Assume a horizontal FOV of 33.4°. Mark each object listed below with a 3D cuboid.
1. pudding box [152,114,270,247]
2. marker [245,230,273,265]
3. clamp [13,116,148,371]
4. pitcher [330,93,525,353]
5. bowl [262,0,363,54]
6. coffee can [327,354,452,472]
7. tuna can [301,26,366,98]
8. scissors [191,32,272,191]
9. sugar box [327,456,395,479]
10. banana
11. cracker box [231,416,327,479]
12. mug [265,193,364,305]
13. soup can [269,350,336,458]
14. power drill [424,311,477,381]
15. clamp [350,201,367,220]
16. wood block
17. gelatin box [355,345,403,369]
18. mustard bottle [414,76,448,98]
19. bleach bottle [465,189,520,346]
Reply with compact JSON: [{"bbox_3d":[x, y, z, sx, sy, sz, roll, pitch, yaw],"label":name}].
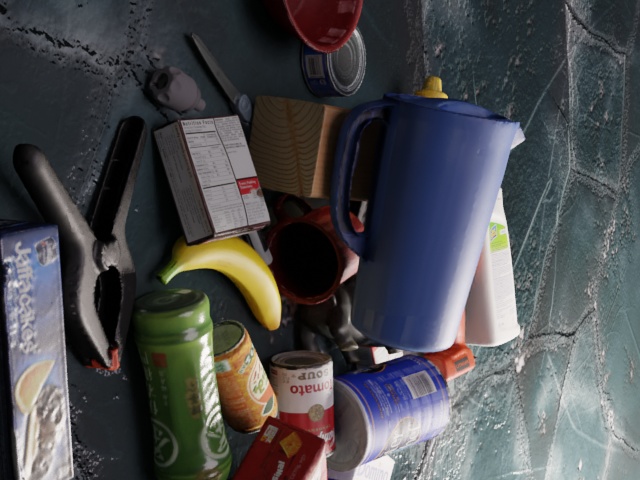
[{"bbox_3d":[-0.098,-0.056,0.975,0.089,0.039,0.113,-15,85,-55],"label":"pudding box"},{"bbox_3d":[-0.073,-0.026,1.059,0.020,0.020,0.121,-51,134,-42],"label":"marker"},{"bbox_3d":[-0.188,0.006,0.858,0.164,0.036,0.210,-17,110,-66],"label":"clamp"},{"bbox_3d":[0.094,-0.020,1.043,0.144,0.149,0.243,-16,120,-65],"label":"pitcher"},{"bbox_3d":[-0.017,-0.271,1.086,0.161,0.055,0.162,-10,102,-57],"label":"bowl"},{"bbox_3d":[0.064,0.191,1.195,0.140,0.103,0.103,-10,102,-42],"label":"coffee can"},{"bbox_3d":[0.016,-0.199,1.167,0.086,0.034,0.086,-10,102,-57],"label":"tuna can"},{"bbox_3d":[-0.067,-0.140,1.059,0.096,0.016,0.201,-52,136,-37],"label":"scissors"},{"bbox_3d":[0.031,0.320,1.241,0.093,0.048,0.176,49,54,-48],"label":"sugar box"},{"bbox_3d":[-0.087,0.033,1.034,0.197,0.037,0.069,31,89,-53],"label":"banana"},{"bbox_3d":[-0.050,0.300,1.031,0.214,0.072,0.164,87,28,-49],"label":"cracker box"},{"bbox_3d":[-0.007,0.001,1.117,0.117,0.093,0.081,54,32,4],"label":"mug"},{"bbox_3d":[-0.018,0.174,1.124,0.068,0.069,0.102,-14,105,-56],"label":"soup can"},{"bbox_3d":[0.158,0.088,1.403,0.184,0.057,0.188,-9,101,-57],"label":"power drill"},{"bbox_3d":[0.054,-0.092,1.237,0.171,0.039,0.120,-42,135,-39],"label":"clamp"},{"bbox_3d":[0.028,-0.090,1.101,0.205,0.090,0.091,2,99,-52],"label":"wood block"},{"bbox_3d":[0.073,0.152,1.303,0.073,0.030,0.089,-38,125,-51],"label":"gelatin box"},{"bbox_3d":[0.124,-0.104,1.290,0.058,0.096,0.191,22,75,-55],"label":"mustard bottle"},{"bbox_3d":[0.237,0.019,1.518,0.102,0.068,0.251,-14,103,-57],"label":"bleach bottle"}]
